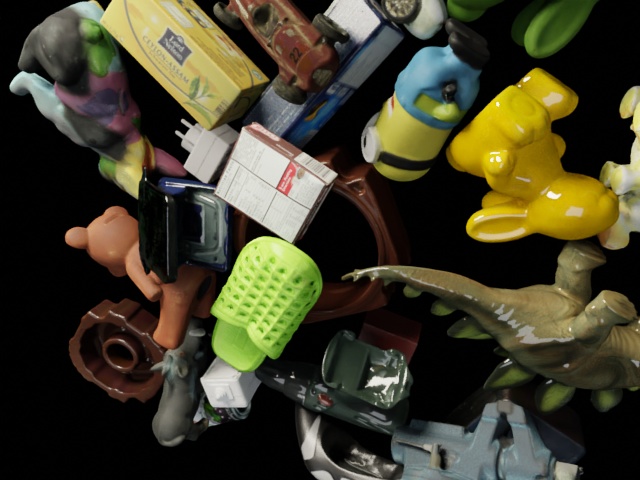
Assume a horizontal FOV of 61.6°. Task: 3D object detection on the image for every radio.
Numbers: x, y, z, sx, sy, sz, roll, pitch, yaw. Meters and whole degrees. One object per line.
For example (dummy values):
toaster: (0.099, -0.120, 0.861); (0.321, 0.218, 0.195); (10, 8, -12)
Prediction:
radio: (0.233, 0.291, 0.742); (0.131, 0.073, 0.229); (37, 117, 0)

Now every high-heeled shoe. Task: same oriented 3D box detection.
high-heeled shoe: (0.063, 0.298, 0.761); (0.145, 0.086, 0.249); (-42, 67, 23)

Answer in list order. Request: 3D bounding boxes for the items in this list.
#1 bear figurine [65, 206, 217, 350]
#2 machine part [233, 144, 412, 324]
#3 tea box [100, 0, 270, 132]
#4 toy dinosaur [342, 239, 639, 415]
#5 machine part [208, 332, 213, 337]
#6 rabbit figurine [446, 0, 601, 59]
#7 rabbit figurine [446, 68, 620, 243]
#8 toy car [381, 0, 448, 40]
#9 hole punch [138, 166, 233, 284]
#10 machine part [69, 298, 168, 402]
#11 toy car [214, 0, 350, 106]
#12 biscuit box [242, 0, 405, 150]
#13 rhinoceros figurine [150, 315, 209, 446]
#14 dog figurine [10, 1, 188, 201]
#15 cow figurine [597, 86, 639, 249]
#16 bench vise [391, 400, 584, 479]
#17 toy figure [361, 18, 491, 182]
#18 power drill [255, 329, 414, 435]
bear figurine: (-0.249, 0.044, 0.757); (0.196, 0.120, 0.131); (21, 122, 9)
machine part: (-0.001, -0.002, 0.675); (0.201, 0.087, 0.201); (-15, 107, 24)
tea box: (-0.150, -0.215, 0.620); (0.169, 0.098, 0.068); (47, 117, -4)
toy dinosaur: (0.261, 0.104, 0.603); (0.471, 0.105, 0.198); (28, 128, -6)
machine part: (-0.101, 0.115, 0.787); (0.084, 0.039, 0.139); (45, 117, -11)
rabbit figurine: (0.207, -0.248, 0.481); (0.170, 0.121, 0.158); (7, 121, 8)
rabbit figurine: (0.216, -0.061, 0.552); (0.173, 0.122, 0.162); (43, 130, 4)
toy car: (0.060, -0.290, 0.530); (0.056, 0.073, 0.201); (-30, 101, 26)
hole punch: (-0.167, -0.017, 0.658); (0.116, 0.092, 0.142); (25, 119, 48)
machine part: (-0.316, 0.179, 0.874); (0.180, 0.056, 0.179); (6, 115, 14)
toy car: (-0.050, -0.231, 0.566); (0.089, 0.053, 0.202); (-50, 63, 30)
biscuit box: (-0.002, -0.177, 0.601); (0.202, 0.059, 0.063); (-43, 71, 28)
rhinoceros figurine: (-0.210, 0.208, 0.810); (0.073, 0.112, 0.190); (4, 81, 26)
dog figurine: (-0.256, -0.154, 0.671); (0.219, 0.108, 0.191); (48, 137, -12)
cow figurine: (0.346, -0.066, 0.550); (0.098, 0.068, 0.167); (7, 117, 8)
bench vise: (0.178, 0.309, 0.616); (0.224, 0.240, 0.128); (3, 155, 25)
toy figure: (0.110, -0.134, 0.563); (0.089, 0.082, 0.180); (42, 135, 3)
power drill: (0.022, 0.192, 0.720); (0.232, 0.086, 0.207); (22, 146, 0)
